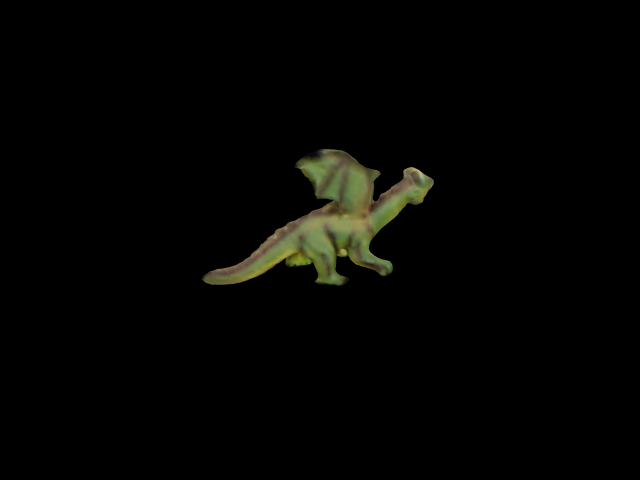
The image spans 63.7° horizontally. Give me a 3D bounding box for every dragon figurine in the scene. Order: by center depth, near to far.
[{"bbox_3d":[0.003,-0.043,0.850,0.411,0.237,0.124,-9,33,-14],"label":"dragon figurine"}]
